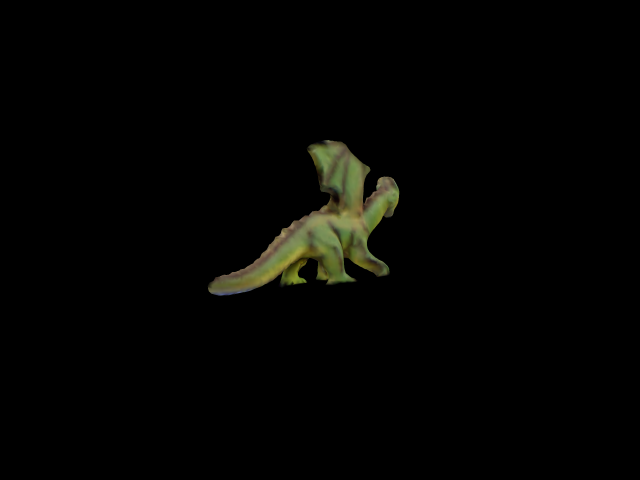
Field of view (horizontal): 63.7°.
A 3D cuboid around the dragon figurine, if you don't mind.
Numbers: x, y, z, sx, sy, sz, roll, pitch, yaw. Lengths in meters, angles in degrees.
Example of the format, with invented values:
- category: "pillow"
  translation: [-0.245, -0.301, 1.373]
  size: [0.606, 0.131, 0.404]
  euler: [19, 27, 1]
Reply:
- category: "dragon figurine"
  translation: [0.003, -0.043, 0.850]
  size: [0.411, 0.243, 0.122]
  euler: [-2, 2, -43]
